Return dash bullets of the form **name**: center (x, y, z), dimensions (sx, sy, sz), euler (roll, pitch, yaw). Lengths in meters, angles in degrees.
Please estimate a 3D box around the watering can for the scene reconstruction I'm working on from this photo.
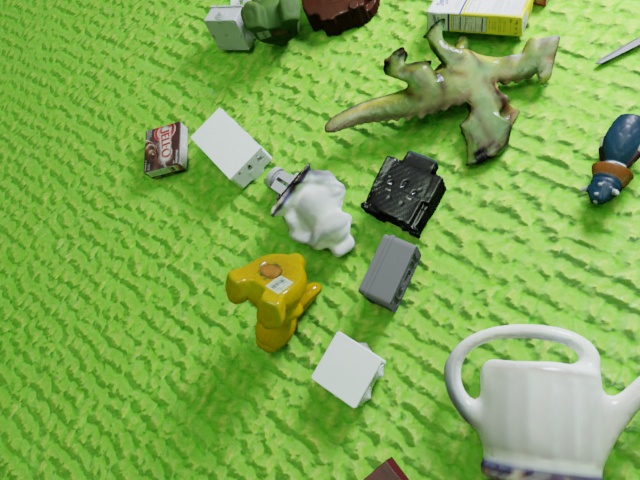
- **watering can**: center (0.343, 0.231, 0.695), dimensions (0.347, 0.103, 0.227), euler (1, 73, 20)

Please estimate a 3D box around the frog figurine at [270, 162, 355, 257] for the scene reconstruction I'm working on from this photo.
- **frog figurine**: center (0.003, -0.047, 0.939), dimensions (0.159, 0.122, 0.138), euler (39, 78, -9)

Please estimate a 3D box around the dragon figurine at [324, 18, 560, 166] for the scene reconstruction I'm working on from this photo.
- **dragon figurine**: center (0.232, -0.240, 0.912), dimensions (0.409, 0.121, 0.246), euler (-37, 71, 6)
